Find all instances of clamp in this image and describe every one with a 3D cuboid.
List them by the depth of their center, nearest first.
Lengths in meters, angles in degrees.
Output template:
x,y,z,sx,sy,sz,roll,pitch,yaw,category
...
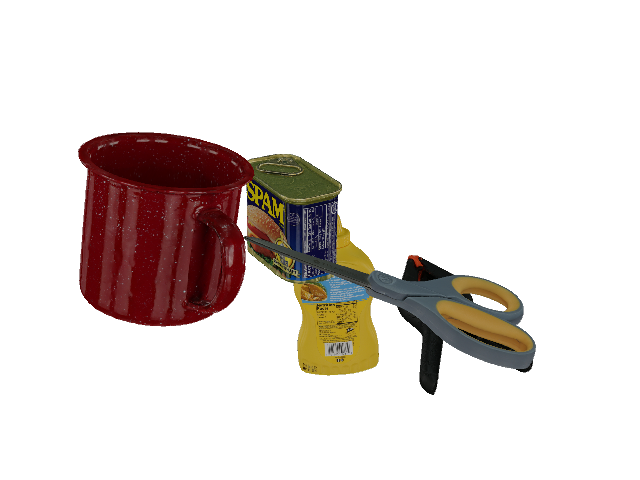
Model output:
x,y,z,sx,sy,sz,roll,pitch,yaw,category
0.137,0.081,1.078,0.120,0.171,0.039,1,-45,-19,clamp

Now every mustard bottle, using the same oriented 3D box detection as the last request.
x,y,z,sx,sy,sz,roll,pitch,yaw,category
0.017,0.061,1.243,0.096,0.192,0.058,-3,22,0,mustard bottle

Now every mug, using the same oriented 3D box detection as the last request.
x,y,z,sx,sy,sz,roll,pitch,yaw,category
-0.079,-0.002,0.572,0.093,0.081,0.117,-11,30,-43,mug

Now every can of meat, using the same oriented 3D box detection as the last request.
x,y,z,sx,sy,sz,roll,pitch,yaw,category
-0.026,-0.019,0.934,0.057,0.084,0.102,-14,29,-28,can of meat

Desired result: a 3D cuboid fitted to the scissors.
x,y,z,sx,sy,sz,roll,pitch,yaw,category
0.055,0.027,0.720,0.202,0.016,0.096,27,29,14,scissors
